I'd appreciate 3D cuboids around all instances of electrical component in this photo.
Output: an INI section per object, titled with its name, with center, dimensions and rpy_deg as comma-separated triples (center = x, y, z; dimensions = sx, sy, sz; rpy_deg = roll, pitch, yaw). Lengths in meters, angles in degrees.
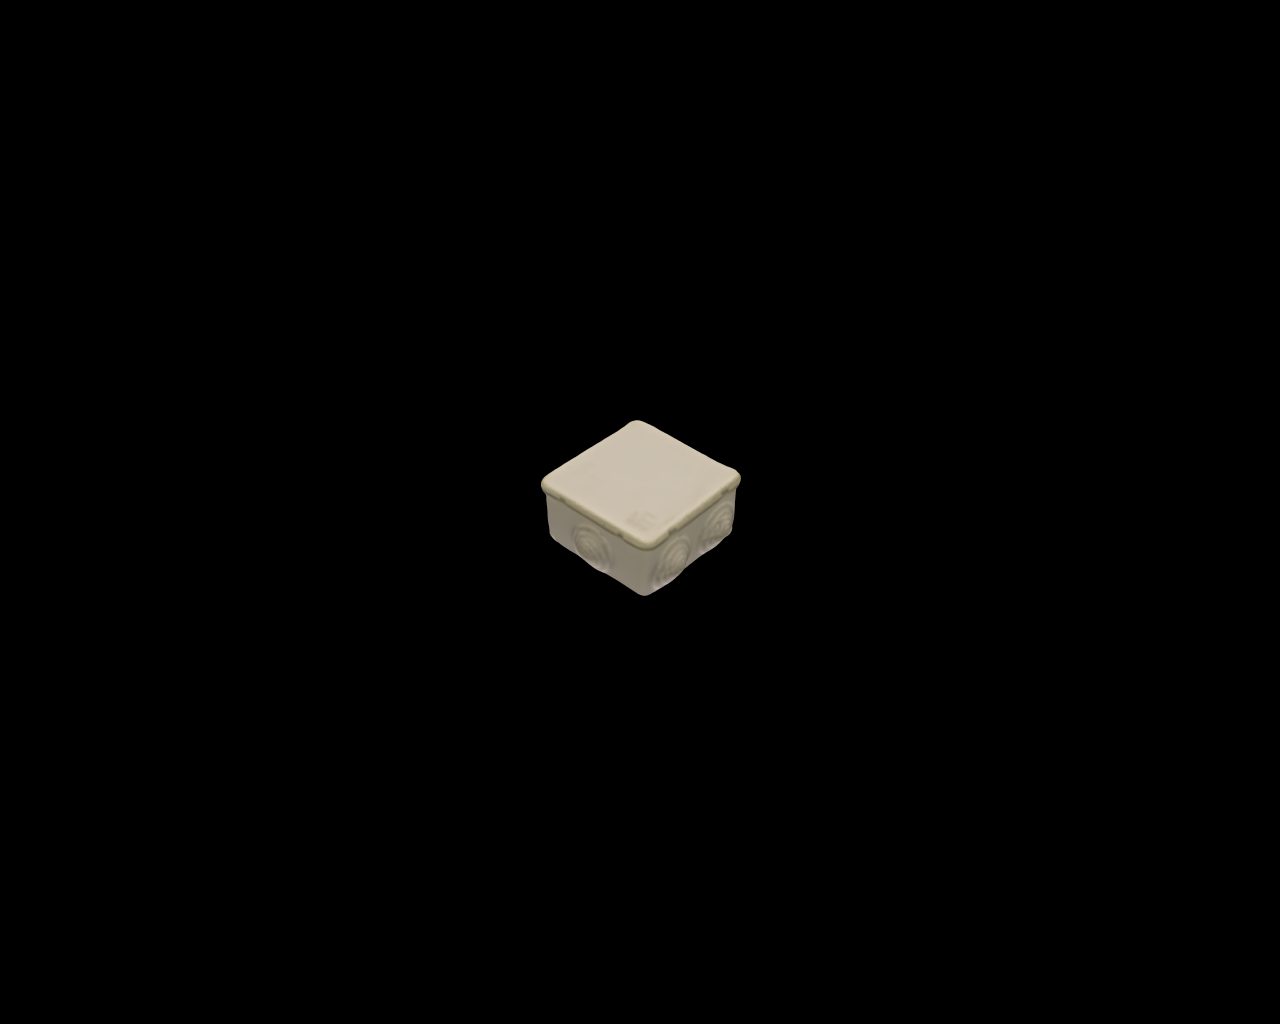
[electrical component]
center = 0.001, -0.003, 0.650
dimensions = 0.100, 0.048, 0.100
rpy_deg = 31, 49, 31
